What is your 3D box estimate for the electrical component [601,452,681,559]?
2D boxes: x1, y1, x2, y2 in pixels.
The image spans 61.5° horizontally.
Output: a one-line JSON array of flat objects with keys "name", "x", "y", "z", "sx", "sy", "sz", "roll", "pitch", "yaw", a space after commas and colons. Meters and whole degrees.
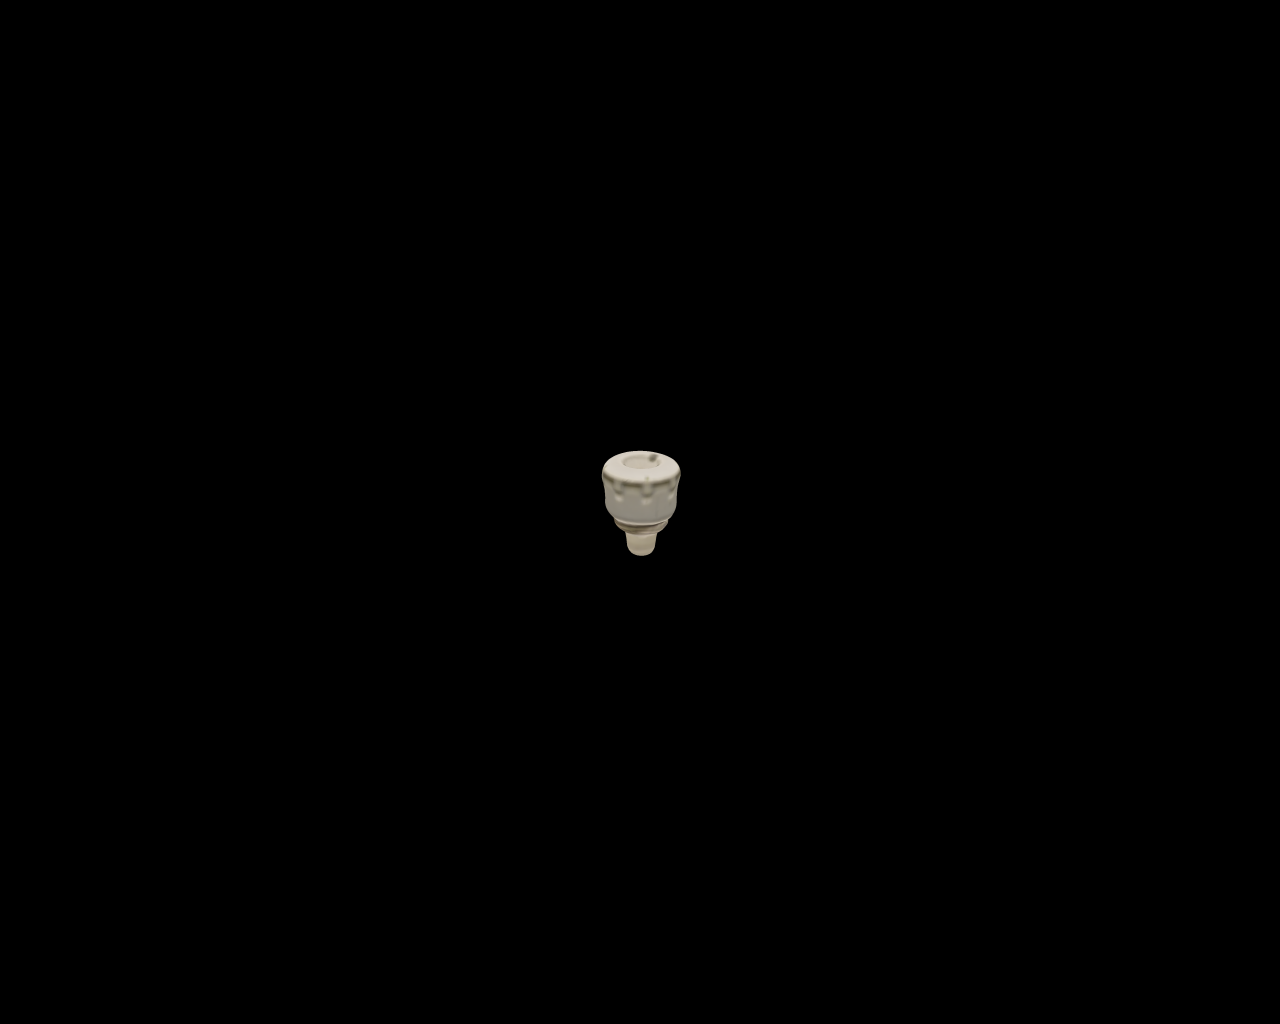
[{"name": "electrical component", "x": 0.001, "y": -0.003, "z": 0.650, "sx": 0.048, "sy": 0.062, "sz": 0.048, "roll": 0, "pitch": 24, "yaw": 0}]
